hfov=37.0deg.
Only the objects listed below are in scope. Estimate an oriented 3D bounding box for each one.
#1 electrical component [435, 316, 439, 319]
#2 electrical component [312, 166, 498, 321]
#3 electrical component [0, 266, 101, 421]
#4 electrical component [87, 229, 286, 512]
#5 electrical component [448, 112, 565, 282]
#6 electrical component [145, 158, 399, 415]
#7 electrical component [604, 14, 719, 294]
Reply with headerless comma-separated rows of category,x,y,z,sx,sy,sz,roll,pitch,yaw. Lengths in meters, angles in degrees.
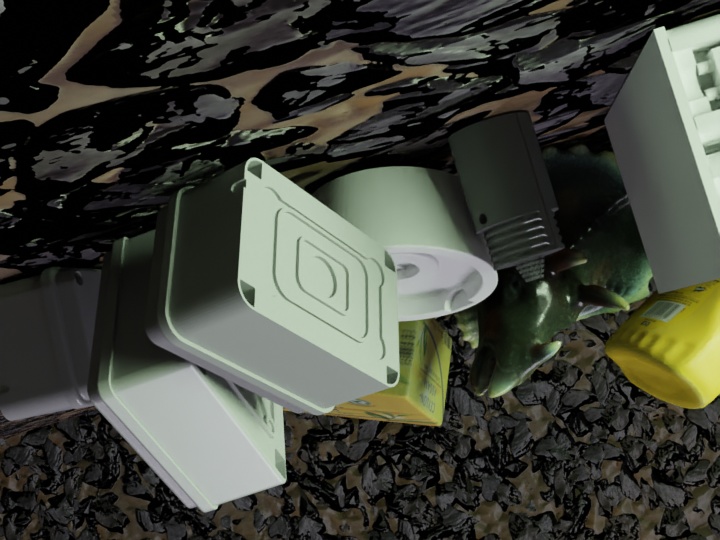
electrical component,0.041,0.005,0.853,0.054,0.059,0.095,0,-161,35
electrical component,0.019,-0.018,0.591,0.108,0.060,0.108,-1,157,-1
electrical component,-0.162,0.041,0.628,0.057,0.078,0.113,-14,175,11
electrical component,-0.085,0.048,0.552,0.056,0.108,0.108,-20,132,11
electrical component,0.076,-0.034,0.541,0.043,0.081,0.043,-16,175,-2
electrical component,-0.038,0.012,0.492,0.057,0.078,0.113,-22,142,31
electrical component,0.174,-0.051,0.525,0.060,0.105,0.186,-17,175,5
